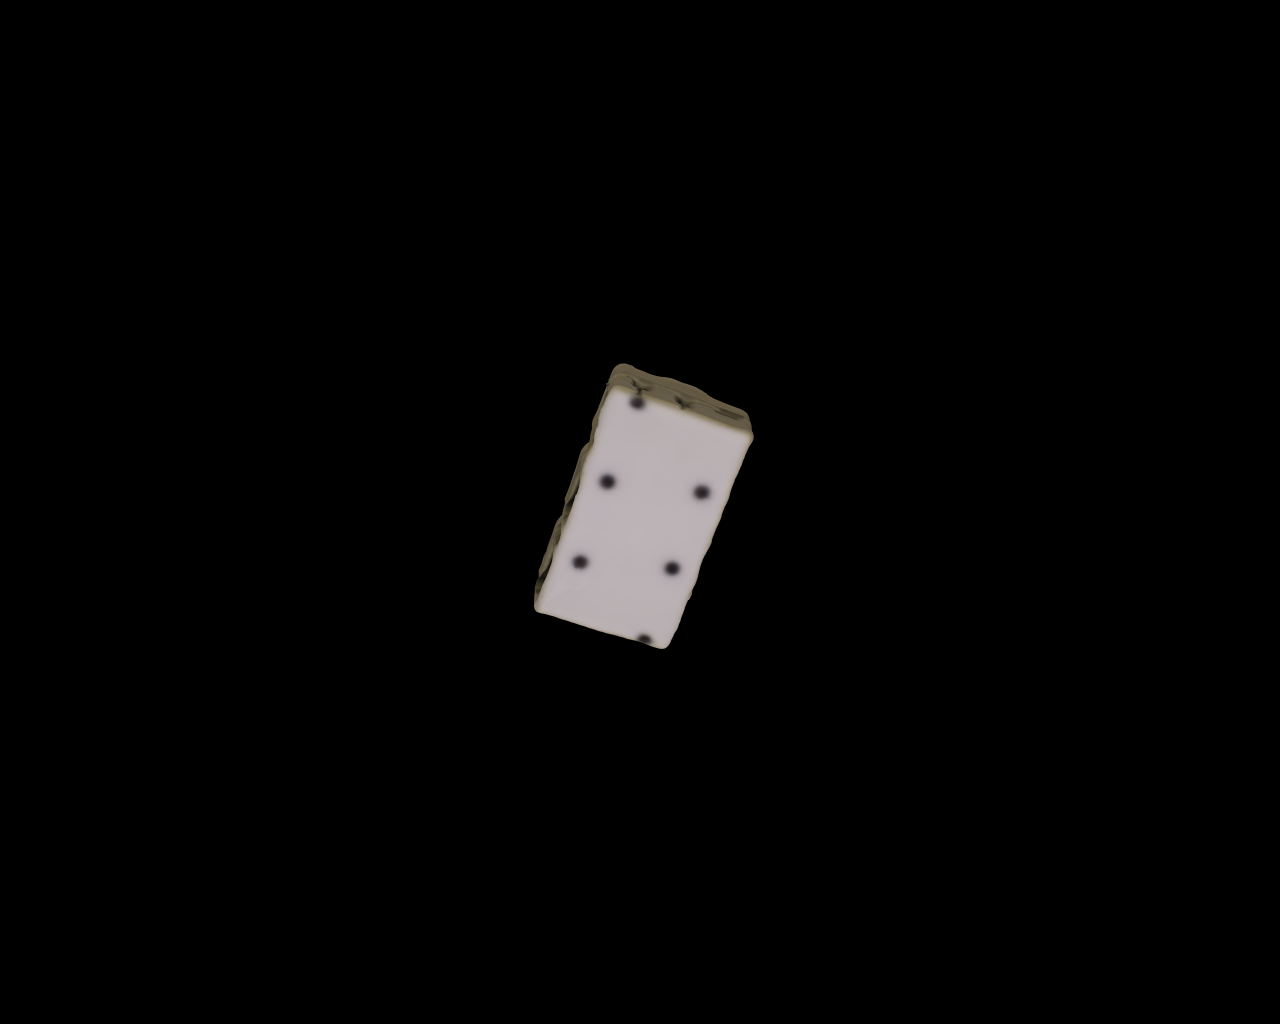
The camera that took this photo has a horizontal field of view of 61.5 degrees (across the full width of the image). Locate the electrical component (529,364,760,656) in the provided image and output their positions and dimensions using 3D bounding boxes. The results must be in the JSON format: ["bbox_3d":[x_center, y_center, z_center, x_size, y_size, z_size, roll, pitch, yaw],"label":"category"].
[{"bbox_3d":[0.001,-0.003,0.650,0.089,0.150,0.062,19,20,-7],"label":"electrical component"}]
